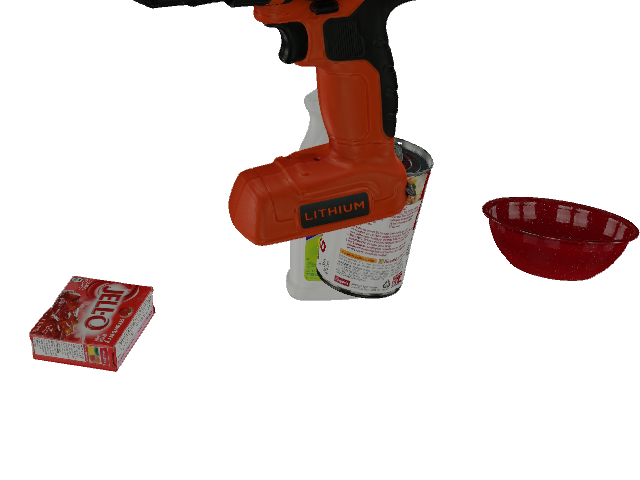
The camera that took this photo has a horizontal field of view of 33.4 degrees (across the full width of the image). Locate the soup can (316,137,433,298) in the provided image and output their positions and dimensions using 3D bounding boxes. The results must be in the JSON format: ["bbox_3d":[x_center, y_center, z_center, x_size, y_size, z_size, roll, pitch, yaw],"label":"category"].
[{"bbox_3d":[0.038,-0.018,0.772,0.068,0.102,0.068,9,27,-5],"label":"soup can"}]

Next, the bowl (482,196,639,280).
[{"bbox_3d":[0.246,0.001,1.116,0.162,0.055,0.162,6,18,-2],"label":"bowl"}]

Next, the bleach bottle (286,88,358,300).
[{"bbox_3d":[0.012,-0.062,1.107,0.102,0.251,0.068,-2,25,-1],"label":"bleach bottle"}]

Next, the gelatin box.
[{"bbox_3d":[-0.186,0.066,0.878,0.073,0.030,0.089,7,33,12],"label":"gelatin box"}]

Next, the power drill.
[{"bbox_3d":[-0.015,-0.091,0.574,0.184,0.188,0.057,-12,37,-18],"label":"power drill"}]
